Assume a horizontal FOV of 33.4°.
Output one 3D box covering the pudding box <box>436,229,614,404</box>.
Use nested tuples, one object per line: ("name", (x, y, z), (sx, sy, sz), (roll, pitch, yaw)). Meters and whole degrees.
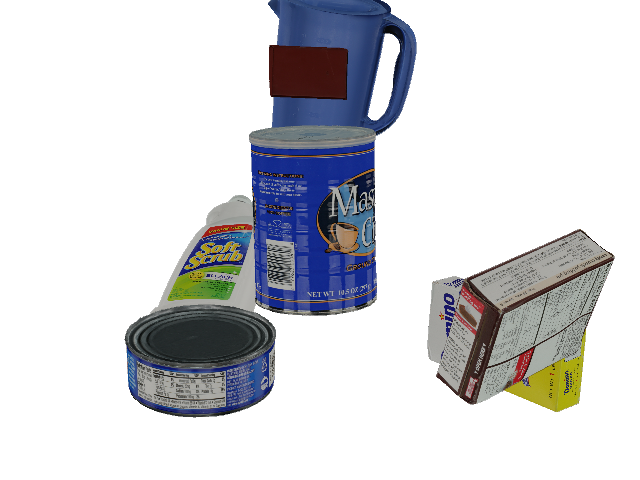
("pudding box", (0.137, 0.051, 0.712), (0.113, 0.090, 0.039), (-22, 47, -33))

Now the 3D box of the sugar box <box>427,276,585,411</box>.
("sugar box", (0.189, 0.104, 1.110), (0.048, 0.093, 0.177), (-12, 20, -42))

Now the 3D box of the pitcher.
("pitcher", (0.013, -0.176, 1.296), (0.144, 0.243, 0.149), (-5, 28, -25))

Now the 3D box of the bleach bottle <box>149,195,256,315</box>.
("bleach bottle", (-0.114, 0.028, 1.174), (0.102, 0.068, 0.250), (0, 35, 6))

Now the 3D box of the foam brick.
("foam brick", (-0.013, -0.170, 1.081), (0.078, 0.051, 0.053), (1, 12, -5))

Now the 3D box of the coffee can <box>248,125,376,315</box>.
("coffee can", (-0.005, -0.020, 0.876), (0.103, 0.140, 0.103), (-1, 12, 0))

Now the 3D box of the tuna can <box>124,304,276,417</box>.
("tuna can", (-0.068, 0.068, 0.612), (0.086, 0.034, 0.086), (1, 18, 0))
